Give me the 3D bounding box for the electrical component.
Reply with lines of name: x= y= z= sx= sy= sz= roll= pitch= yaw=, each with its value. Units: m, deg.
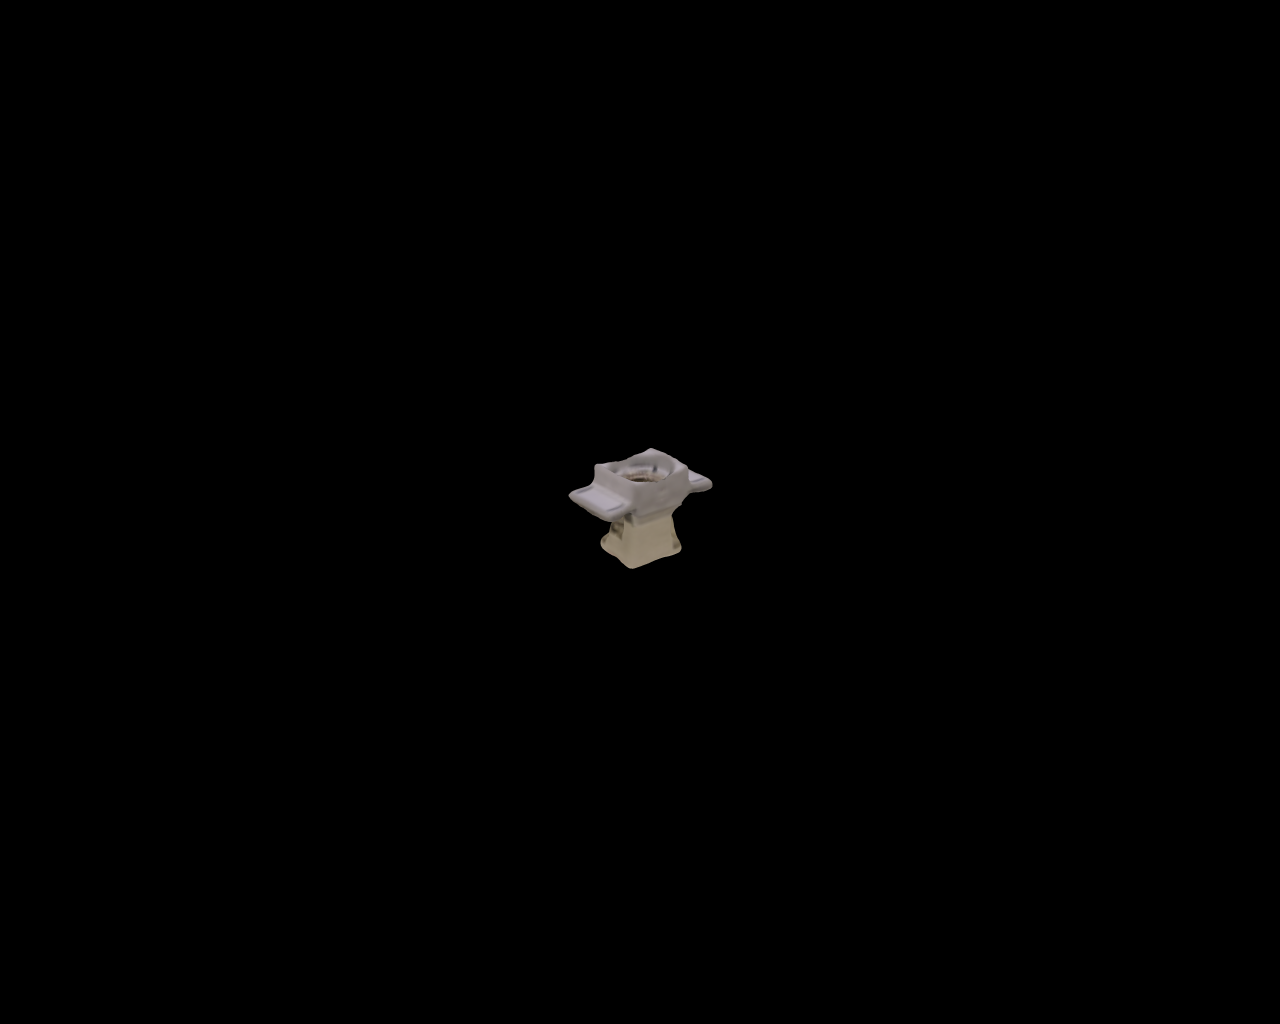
electrical component: x=0.001 y=-0.003 z=0.650 sx=0.081 sy=0.063 sz=0.042 roll=-18 pitch=32 yaw=-31
